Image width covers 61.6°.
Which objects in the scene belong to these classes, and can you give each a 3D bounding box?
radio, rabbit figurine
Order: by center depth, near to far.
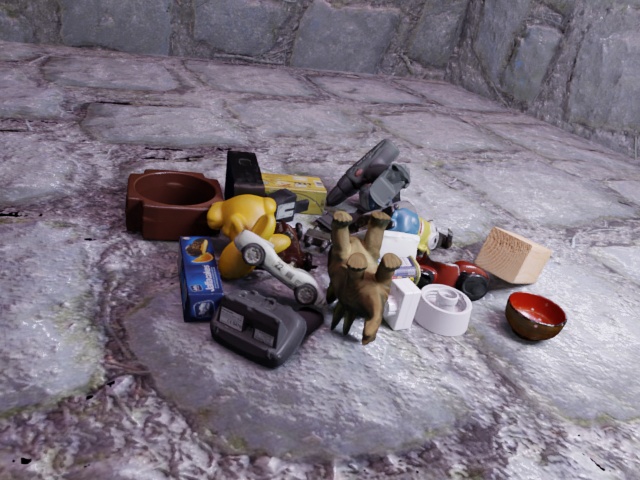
[{"bbox_3d":[-0.140,0.002,1.057,0.162,0.121,0.173,-10,45,23],"label":"rabbit figurine"},{"bbox_3d":[-0.177,-0.113,1.243,0.073,0.131,0.230,1,29,-16],"label":"radio"}]

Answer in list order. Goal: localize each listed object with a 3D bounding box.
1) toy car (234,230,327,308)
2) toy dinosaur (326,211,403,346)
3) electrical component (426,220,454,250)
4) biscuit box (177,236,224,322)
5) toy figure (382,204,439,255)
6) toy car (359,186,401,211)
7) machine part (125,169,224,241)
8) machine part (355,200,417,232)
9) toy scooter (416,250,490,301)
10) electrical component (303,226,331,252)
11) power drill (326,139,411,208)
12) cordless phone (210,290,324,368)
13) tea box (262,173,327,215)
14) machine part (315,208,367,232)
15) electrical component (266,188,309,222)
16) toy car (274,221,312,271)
[{"bbox_3d":[-0.068,0.054,0.958,0.202,0.056,0.073,37,-4,-3],"label":"toy car"},{"bbox_3d":[0.058,0.047,0.957,0.105,0.198,0.472,8,27,-5],"label":"toy dinosaur"},{"bbox_3d":[0.279,-0.014,1.330,0.102,0.045,0.078,32,32,34],"label":"electrical component"},{"bbox_3d":[-0.218,0.065,0.965,0.063,0.059,0.203,1,29,-20],"label":"biscuit box"},{"bbox_3d":[0.200,-0.028,1.233,0.180,0.082,0.089,19,6,-39],"label":"toy figure"},{"bbox_3d":[0.157,-0.121,1.445,0.103,0.109,0.162,-2,33,23],"label":"toy car"},{"bbox_3d":[-0.316,-0.076,1.170,0.201,0.087,0.201,3,29,-19],"label":"machine part"},{"bbox_3d":[0.162,-0.044,1.306,0.079,0.079,0.243,30,32,32],"label":"machine part"},{"bbox_3d":[0.258,0.069,1.136,0.184,0.075,0.135,9,16,-8],"label":"toy scooter"},{"bbox_3d":[-0.003,-0.004,1.224,0.063,0.021,0.094,15,26,6],"label":"electrical component"},{"bbox_3d":[0.126,-0.145,1.341,0.086,0.232,0.207,44,2,-20],"label":"power drill"},{"bbox_3d":[-0.079,0.128,0.903,0.147,0.088,0.184,21,17,20],"label":"cordless phone"},{"bbox_3d":[-0.077,-0.118,1.362,0.170,0.068,0.098,4,27,-13],"label":"tea box"},{"bbox_3d":[0.061,-0.047,1.317,0.139,0.039,0.084,-14,32,-38],"label":"machine part"},{"bbox_3d":[-0.084,-0.083,1.286,0.119,0.074,0.048,-21,42,-41],"label":"electrical component"},{"bbox_3d":[-0.071,0.005,1.151,0.089,0.053,0.202,2,30,-11],"label":"toy car"}]
